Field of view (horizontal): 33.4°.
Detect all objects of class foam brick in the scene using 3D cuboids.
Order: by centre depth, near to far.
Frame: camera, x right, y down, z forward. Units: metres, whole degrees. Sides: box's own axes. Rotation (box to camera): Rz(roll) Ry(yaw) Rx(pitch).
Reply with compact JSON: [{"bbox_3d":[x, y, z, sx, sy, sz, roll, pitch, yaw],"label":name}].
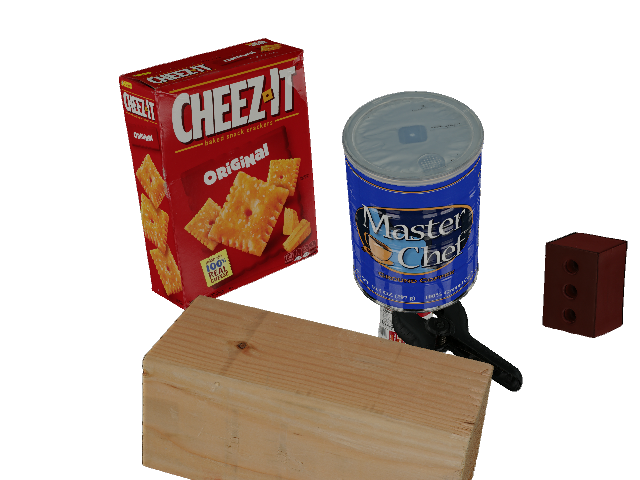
[{"bbox_3d":[0.227,0.037,0.916,0.053,0.078,0.051,12,21,41],"label":"foam brick"}]

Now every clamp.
[{"bbox_3d":[0.132,0.101,1.093,0.120,0.171,0.039,1,-44,-14],"label":"clamp"}]

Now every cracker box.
[{"bbox_3d":[-0.087,-0.064,0.995,0.163,0.214,0.072,-22,30,-34],"label":"cracker box"}]

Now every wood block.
[{"bbox_3d":[-0.002,0.113,0.691,0.206,0.090,0.090,13,29,15],"label":"wood block"}]

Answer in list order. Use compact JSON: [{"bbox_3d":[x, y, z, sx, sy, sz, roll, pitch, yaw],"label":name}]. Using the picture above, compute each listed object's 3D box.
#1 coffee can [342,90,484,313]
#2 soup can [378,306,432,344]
[{"bbox_3d":[0.072,-0.028,0.820,0.103,0.140,0.103,-3,44,3],"label":"coffee can"},{"bbox_3d":[0.105,0.077,1.306,0.068,0.102,0.068,0,31,0],"label":"soup can"}]
